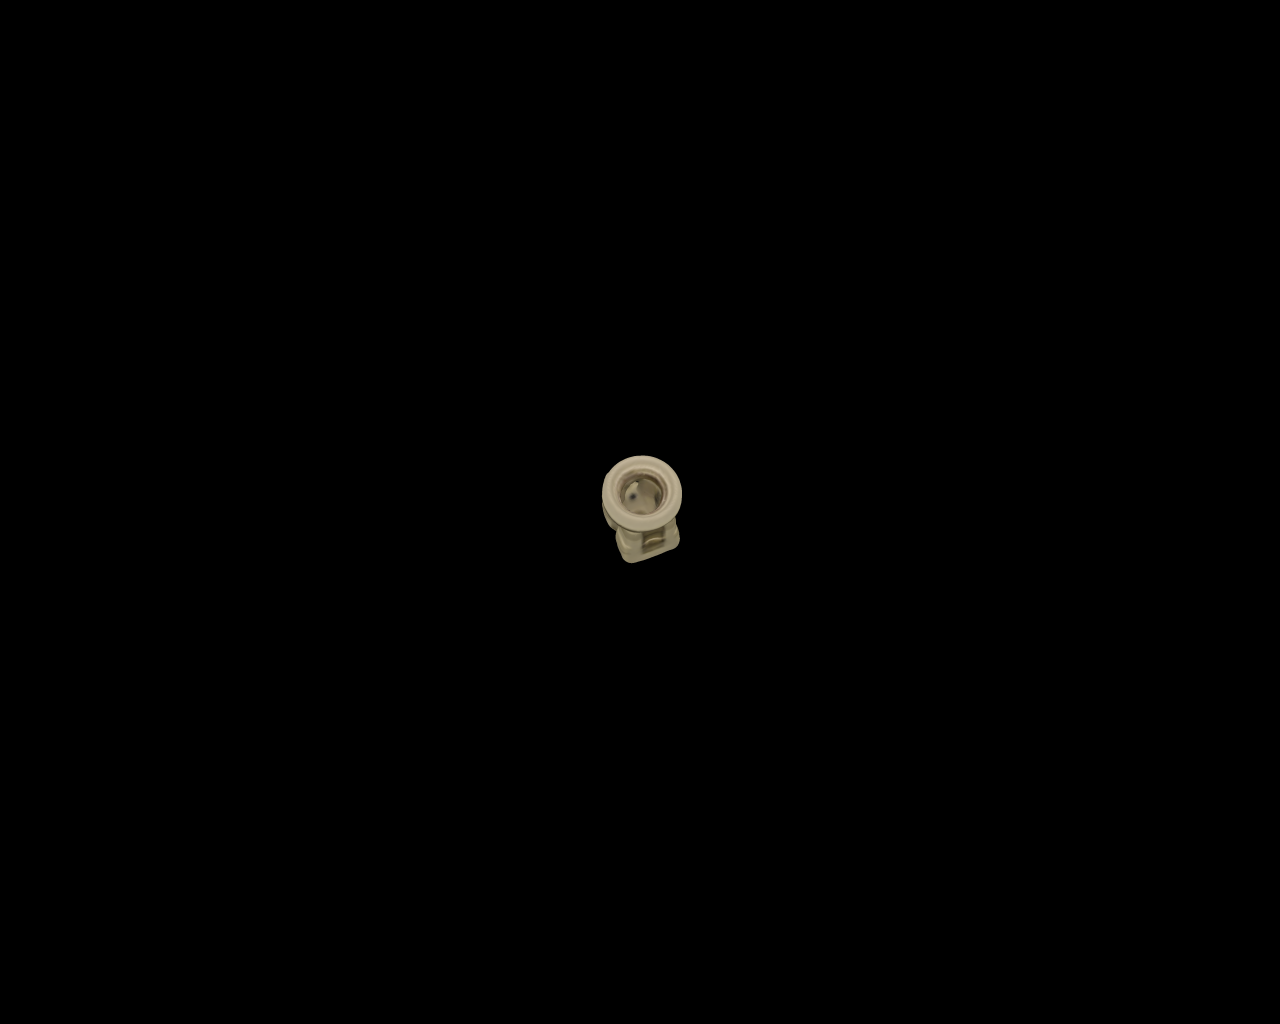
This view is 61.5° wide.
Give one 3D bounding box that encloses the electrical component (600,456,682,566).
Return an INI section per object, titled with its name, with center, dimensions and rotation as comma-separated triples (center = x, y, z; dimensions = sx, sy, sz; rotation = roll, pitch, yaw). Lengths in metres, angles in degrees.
[electrical component]
center = 0.001, -0.003, 0.650
dimensions = 0.048, 0.066, 0.055
rotation = -20, -24, -9
